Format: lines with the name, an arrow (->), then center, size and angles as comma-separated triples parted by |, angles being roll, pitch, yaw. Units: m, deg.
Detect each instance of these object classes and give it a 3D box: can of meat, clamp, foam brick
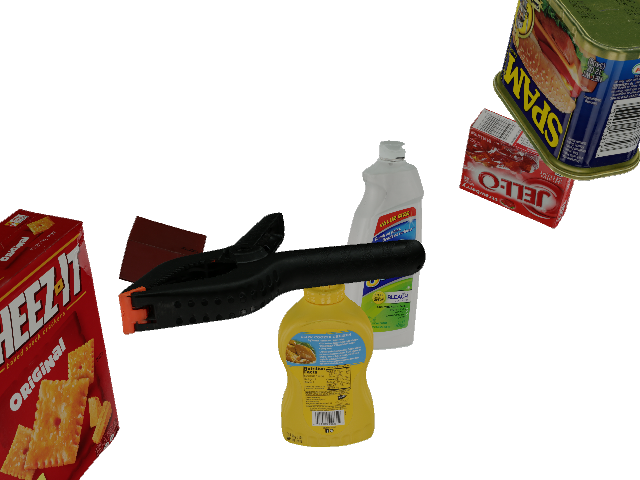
can of meat -> 0.142, -0.098, 0.584 | 0.057, 0.084, 0.102 | -10, 47, -15
clamp -> -0.041, 0.023, 0.738 | 0.165, 0.036, 0.209 | 8, 20, 40
foam brick -> -0.165, 0.017, 1.115 | 0.078, 0.051, 0.053 | 17, 29, -5

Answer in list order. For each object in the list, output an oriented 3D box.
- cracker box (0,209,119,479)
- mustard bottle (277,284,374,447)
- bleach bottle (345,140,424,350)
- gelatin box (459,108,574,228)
cracker box -> -0.235, 0.109, 0.828 | 0.072, 0.214, 0.164 | 9, 32, 20
mustard bottle -> 0.005, 0.113, 1.074 | 0.096, 0.192, 0.058 | -2, 22, 0
bleach bottle -> 0.072, 0.005, 1.296 | 0.102, 0.251, 0.068 | -2, 16, -18
gelatin box -> 0.161, -0.057, 0.863 | 0.089, 0.030, 0.073 | 26, -34, 19
